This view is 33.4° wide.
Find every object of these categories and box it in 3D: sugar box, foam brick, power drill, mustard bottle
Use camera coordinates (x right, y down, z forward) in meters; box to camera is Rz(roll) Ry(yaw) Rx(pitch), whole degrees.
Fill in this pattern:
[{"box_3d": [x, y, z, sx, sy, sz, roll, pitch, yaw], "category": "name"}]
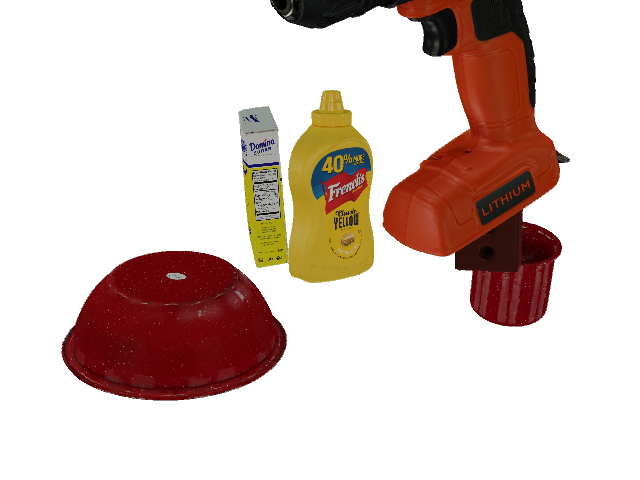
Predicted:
[{"box_3d": [-0.071, -0.066, 1.303, 0.048, 0.176, 0.093, -9, 25, -6], "category": "sugar box"}, {"box_3d": [0.140, -0.017, 0.883, 0.053, 0.078, 0.051, 2, 15, 14], "category": "foam brick"}, {"box_3d": [0.061, -0.088, 0.534, 0.184, 0.187, 0.057, -30, 40, -27], "category": "power drill"}, {"box_3d": [0.012, -0.058, 1.096, 0.096, 0.192, 0.058, -12, 18, -35], "category": "mustard bottle"}]

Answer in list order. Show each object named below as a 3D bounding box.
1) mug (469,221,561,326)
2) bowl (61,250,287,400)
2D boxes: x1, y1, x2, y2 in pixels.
[{"box_3d": [0.197, 0.030, 1.125, 0.093, 0.081, 0.117, -5, 31, -10], "category": "mug"}, {"box_3d": [-0.104, 0.050, 0.762, 0.162, 0.055, 0.162, 1, 23, -1], "category": "bowl"}]
